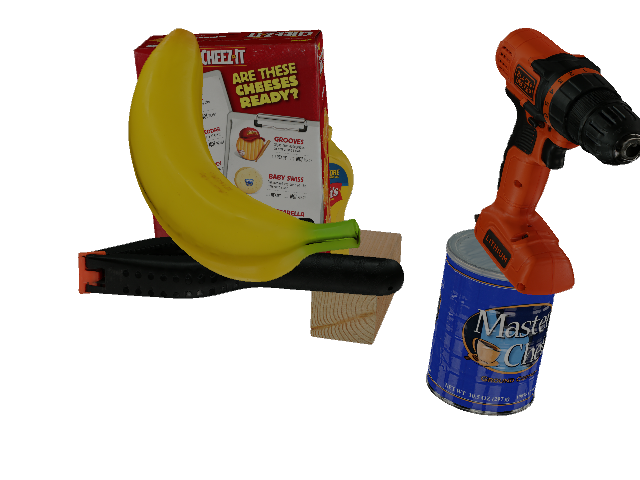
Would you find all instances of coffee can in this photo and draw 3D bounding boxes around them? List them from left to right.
[{"bbox_3d":[0.156,0.073,0.972,0.103,0.140,0.103,5,23,-2],"label":"coffee can"}]

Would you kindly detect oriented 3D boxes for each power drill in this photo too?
[{"bbox_3d":[0.182,-0.053,0.839,0.057,0.188,0.184,-3,33,-16],"label":"power drill"}]

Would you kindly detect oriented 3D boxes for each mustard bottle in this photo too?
[{"bbox_3d":[-0.012,-0.053,1.180,0.096,0.192,0.058,-2,18,-16],"label":"mustard bottle"}]

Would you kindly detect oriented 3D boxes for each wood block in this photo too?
[{"bbox_3d":[0.054,0.061,1.527,0.091,0.090,0.206,7,22,11],"label":"wood block"}]

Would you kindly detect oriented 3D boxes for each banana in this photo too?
[{"bbox_3d":[-0.055,-0.038,0.509,0.069,0.037,0.198,-24,47,-16],"label":"banana"}]

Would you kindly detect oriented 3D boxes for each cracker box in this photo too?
[{"bbox_3d":[-0.075,-0.082,0.989,0.164,0.214,0.072,-1,23,5],"label":"cracker box"}]

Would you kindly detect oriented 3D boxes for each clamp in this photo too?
[{"bbox_3d":[-0.058,0.017,0.735,0.209,0.036,0.165,-6,13,-29],"label":"clamp"}]
